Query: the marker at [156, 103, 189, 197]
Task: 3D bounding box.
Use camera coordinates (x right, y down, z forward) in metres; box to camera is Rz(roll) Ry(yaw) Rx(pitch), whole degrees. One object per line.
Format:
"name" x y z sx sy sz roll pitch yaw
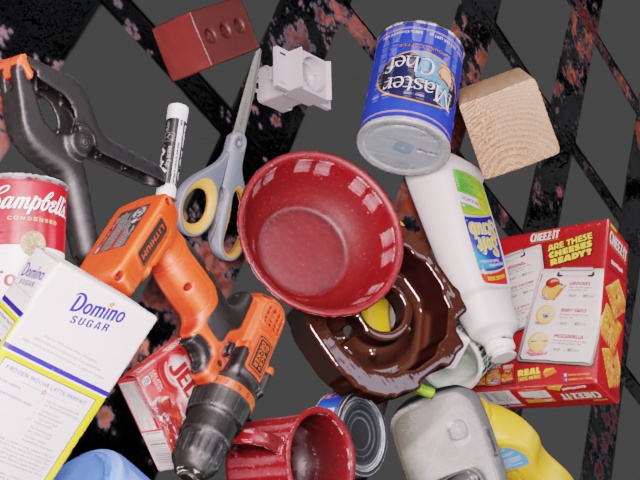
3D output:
"marker" -0.131 -0.063 0.933 0.020 0.020 0.121 28 59 -44

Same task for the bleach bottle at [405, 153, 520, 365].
"bleach bottle" 0.169 0.023 1.180 0.102 0.068 0.251 23 42 -44

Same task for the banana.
"banana" 0.069 0.075 1.109 0.037 0.069 0.198 98 -16 -70

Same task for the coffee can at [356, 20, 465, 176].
"coffee can" 0.102 -0.157 1.185 0.102 0.103 0.140 38 52 -39

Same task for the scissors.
"scissors" -0.091 -0.082 0.965 0.096 0.016 0.202 5 86 -47

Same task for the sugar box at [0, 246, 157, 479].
"sugar box" -0.197 0.101 0.719 0.093 0.048 0.176 38 81 -40

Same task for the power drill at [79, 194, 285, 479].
"power drill" -0.110 0.072 0.841 0.187 0.057 0.184 55 37 -30

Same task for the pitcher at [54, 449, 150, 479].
"pitcher" -0.103 0.258 0.784 0.242 0.145 0.149 51 30 -25

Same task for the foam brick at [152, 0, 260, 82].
"foam brick" -0.104 -0.185 0.977 0.078 0.051 0.053 -35 108 -50

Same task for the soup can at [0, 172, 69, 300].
"soup can" -0.217 0.010 0.766 0.068 0.069 0.102 15 69 -49

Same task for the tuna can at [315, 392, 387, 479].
"tuna can" 0.029 0.191 1.047 0.086 0.034 0.086 19 65 -48

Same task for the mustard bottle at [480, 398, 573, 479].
"mustard bottle" 0.205 0.239 1.202 0.191 0.096 0.058 51 45 -29

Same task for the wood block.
"wood block" 0.219 -0.143 1.267 0.206 0.090 0.091 -62 131 -76

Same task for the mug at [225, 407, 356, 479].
"mug" -0.036 0.191 0.927 0.117 0.082 0.093 34 54 -41

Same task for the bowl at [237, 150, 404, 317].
"bowl" -0.006 0.001 0.981 0.162 0.055 0.162 8 67 -20

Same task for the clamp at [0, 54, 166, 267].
"clamp" -0.197 -0.064 0.838 0.171 0.039 0.120 49 42 -32

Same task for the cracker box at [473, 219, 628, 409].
"cracker box" 0.277 0.093 1.280 0.072 0.164 0.213 41 50 -40

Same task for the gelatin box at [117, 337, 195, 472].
"gelatin box" -0.119 0.134 0.882 0.073 0.030 0.089 -36 108 -50
